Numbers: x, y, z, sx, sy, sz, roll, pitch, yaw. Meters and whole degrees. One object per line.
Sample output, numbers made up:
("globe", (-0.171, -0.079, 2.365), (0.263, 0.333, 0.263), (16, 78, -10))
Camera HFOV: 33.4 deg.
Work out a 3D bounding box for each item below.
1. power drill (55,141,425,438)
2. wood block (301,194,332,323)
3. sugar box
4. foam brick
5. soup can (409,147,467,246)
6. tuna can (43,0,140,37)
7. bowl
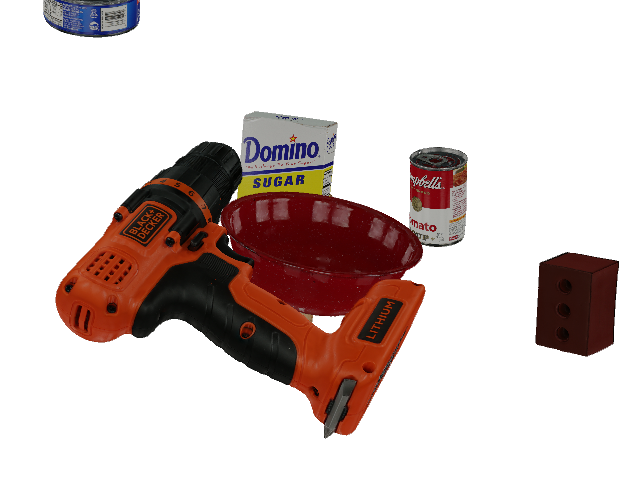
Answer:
("power drill", (-0.037, 0.023, 0.639), (0.188, 0.057, 0.184), (24, 42, 9))
("wood block", (-0.052, 0.037, 1.416), (0.090, 0.206, 0.090), (14, 22, 12))
("sugar box", (-0.039, -0.040, 1.106), (0.093, 0.176, 0.048), (9, 16, 15))
("foam brick", (0.224, 0.055, 0.932), (0.053, 0.078, 0.051), (11, 19, 40))
("soup can", (0.139, -0.052, 1.270), (0.068, 0.102, 0.068), (-1, 26, 1))
("tuna can", (-0.202, -0.211, 0.945), (0.086, 0.034, 0.086), (5, 33, -4))
("bowl", (-0.003, 0.016, 0.847), (0.162, 0.055, 0.162), (9, 22, -4))
